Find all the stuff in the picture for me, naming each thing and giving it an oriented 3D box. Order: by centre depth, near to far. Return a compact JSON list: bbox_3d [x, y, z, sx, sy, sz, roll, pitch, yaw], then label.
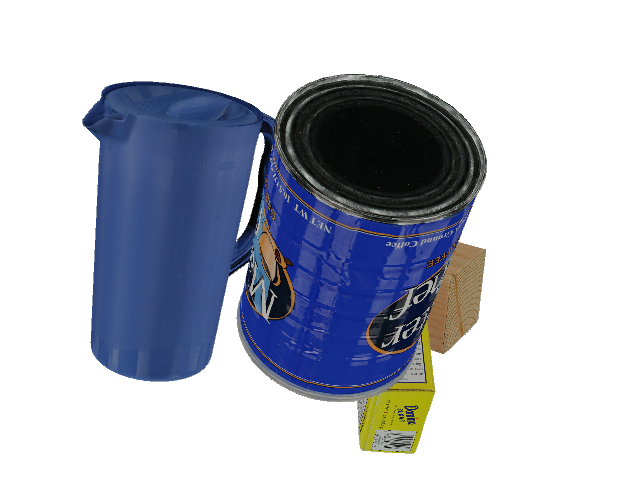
[{"bbox_3d":[0.016,0.001,0.548,0.102,0.103,0.140,0,-43,-14],"label":"coffee can"},{"bbox_3d":[0.048,0.053,0.762,0.048,0.176,0.093,3,-37,-4],"label":"sugar box"},{"bbox_3d":[-0.122,-0.008,0.918,0.149,0.243,0.145,13,20,7],"label":"pitcher"},{"bbox_3d":[0.061,0.038,1.146,0.206,0.091,0.090,17,29,28],"label":"wood block"}]
